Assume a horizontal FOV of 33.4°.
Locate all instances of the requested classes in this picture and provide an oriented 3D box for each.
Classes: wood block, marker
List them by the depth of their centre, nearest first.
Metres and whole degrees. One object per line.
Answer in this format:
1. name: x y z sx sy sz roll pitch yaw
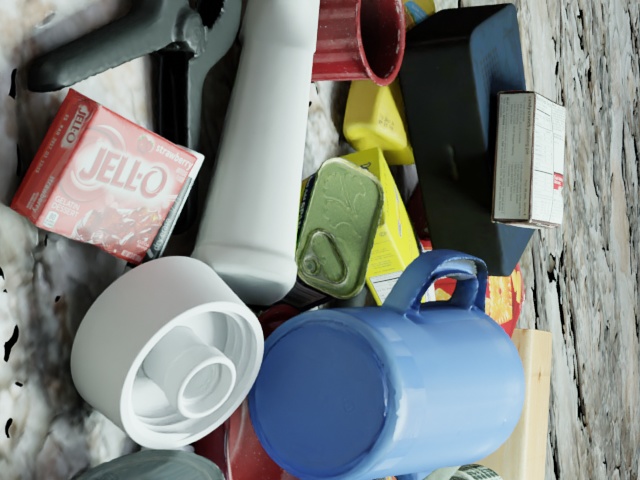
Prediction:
1. marker: -0.102 0.001 0.641 0.020 0.020 0.121 26 86 -61
2. wood block: 0.213 0.206 1.248 0.090 0.090 0.206 14 79 -62

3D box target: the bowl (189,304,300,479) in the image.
1. bowl: -0.050 0.125 0.742 0.161 0.055 0.162 1 90 -67

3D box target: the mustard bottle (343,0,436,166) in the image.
1. mustard bottle: 0.068 -0.170 0.964 0.096 0.058 0.191 32 63 -55

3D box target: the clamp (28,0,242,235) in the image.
1. clamp: -0.090 -0.119 0.673 0.209 0.036 0.164 -67 148 -29

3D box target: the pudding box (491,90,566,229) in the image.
1. pudding box: 0.180 -0.068 0.920 0.089 0.039 0.113 5 86 -60

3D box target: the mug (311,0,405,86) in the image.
1. mug: 0.017 -0.167 0.834 0.117 0.082 0.093 -27 115 -60

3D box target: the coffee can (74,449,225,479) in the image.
1. coffee can: -0.092 0.208 0.616 0.102 0.103 0.140 -44 130 -55

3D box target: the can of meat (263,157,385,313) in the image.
1. can of meat: -0.005 0.001 0.785 0.057 0.084 0.102 25 64 -22

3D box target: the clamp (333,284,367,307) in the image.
1. clamp: 0.011 0.104 0.893 0.171 0.039 0.120 -27 105 -64

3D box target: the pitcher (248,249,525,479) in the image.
1. pitcher: 0.053 0.095 0.753 0.242 0.145 0.149 12 54 -64

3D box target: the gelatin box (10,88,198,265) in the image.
1. gelatin box: -0.118 -0.033 0.593 0.089 0.030 0.073 29 90 -55

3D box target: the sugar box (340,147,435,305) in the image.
1. sugar box: 0.063 0.010 0.958 0.176 0.048 0.093 58 24 -46

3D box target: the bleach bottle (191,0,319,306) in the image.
1. bleach bottle: -0.036 -0.087 0.728 0.103 0.068 0.251 127 -28 -73

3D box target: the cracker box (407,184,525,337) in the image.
1. cracker box: 0.157 0.029 1.142 0.164 0.072 0.213 -61 142 -43
